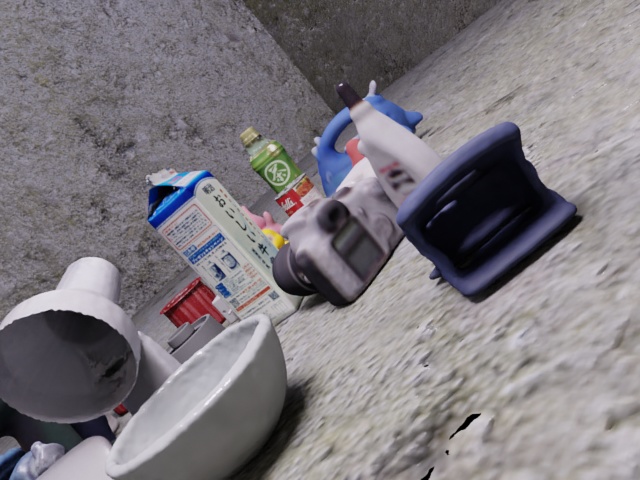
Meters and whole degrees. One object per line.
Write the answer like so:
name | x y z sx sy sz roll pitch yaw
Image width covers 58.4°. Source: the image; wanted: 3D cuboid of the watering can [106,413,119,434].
watering can | -0.398 0.240 0.850 0.173 0.194 0.101 -40 11 4

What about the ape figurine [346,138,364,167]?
ape figurine | 0.081 -0.135 0.971 0.077 0.092 0.076 -33 13 36

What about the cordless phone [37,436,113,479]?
cordless phone | -0.246 0.207 0.467 0.148 0.185 0.094 -43 11 -11

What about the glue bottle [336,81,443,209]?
glue bottle | 0.074 -0.092 0.593 0.037 0.173 0.078 -48 13 -33

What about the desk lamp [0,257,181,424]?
desk lamp | -0.195 0.118 0.574 0.118 0.213 0.203 -39 11 8

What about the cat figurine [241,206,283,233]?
cat figurine | -0.119 -0.020 1.139 0.067 0.118 0.127 -48 13 -33

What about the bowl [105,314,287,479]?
bowl | -0.083 0.142 0.459 0.167 0.075 0.167 -39 10 9

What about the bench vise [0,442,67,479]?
bench vise | -0.332 0.232 0.575 0.207 0.220 0.121 -39 11 8

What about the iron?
iron | 0.062 -0.179 1.086 0.257 0.141 0.119 -33 13 36

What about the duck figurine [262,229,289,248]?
duck figurine | -0.063 0.019 0.870 0.077 0.086 0.104 -37 11 19

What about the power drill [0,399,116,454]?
power drill | -0.317 0.201 0.682 0.230 0.208 0.075 -47 12 -29

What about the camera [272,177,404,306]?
camera | 0.006 0.002 0.647 0.136 0.101 0.143 -27 17 52

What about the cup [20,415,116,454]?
cup | -0.322 0.266 0.748 0.118 0.095 0.091 -48 12 -32

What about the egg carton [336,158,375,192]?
egg carton | 0.086 -0.084 0.806 0.107 0.069 0.150 -34 12 31

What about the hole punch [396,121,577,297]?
hole punch | 0.108 -0.025 0.422 0.108 0.091 0.101 -40 11 4
